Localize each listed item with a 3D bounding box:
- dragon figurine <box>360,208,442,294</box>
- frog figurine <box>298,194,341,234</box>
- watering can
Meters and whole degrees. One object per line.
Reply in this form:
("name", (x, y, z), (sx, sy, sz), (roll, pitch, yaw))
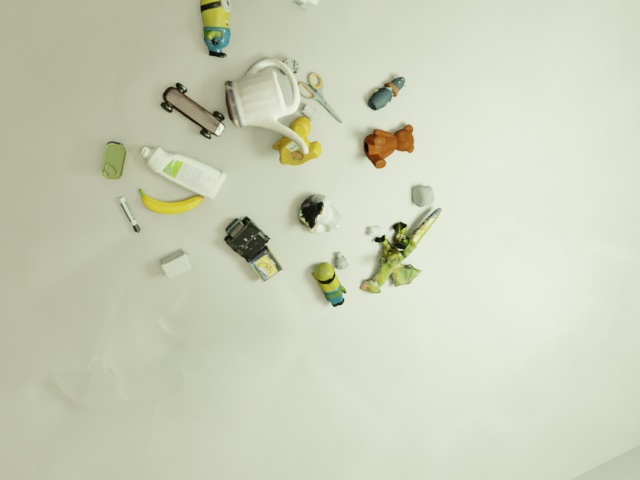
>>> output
("dragon figurine", (0.323, 0.066, 1.957), (0.412, 0.124, 0.237), (-31, 132, -10))
("frog figurine", (0.005, -0.090, 1.778), (0.160, 0.123, 0.137), (-4, 101, -59))
("watering can", (-0.164, -0.390, 1.535), (0.224, 0.102, 0.353), (-15, 71, 2))
